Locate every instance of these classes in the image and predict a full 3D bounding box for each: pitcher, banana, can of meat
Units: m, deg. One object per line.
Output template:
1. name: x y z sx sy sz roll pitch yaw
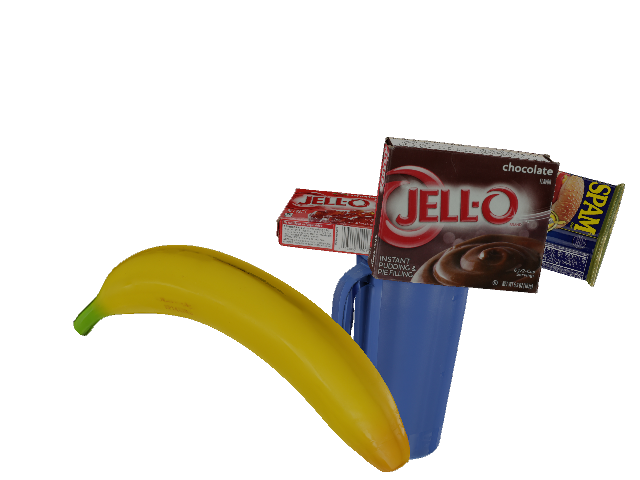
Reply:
1. pitcher: 0.089 0.126 1.230 0.149 0.243 0.145 7 17 6
2. banana: -0.036 0.047 0.536 0.198 0.070 0.037 21 23 24
3. can of meat: 0.218 -0.017 0.956 0.084 0.057 0.102 17 47 17

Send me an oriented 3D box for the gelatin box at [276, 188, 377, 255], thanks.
1. gelatin box: 0.013 -0.018 0.936 0.089 0.030 0.073 7 24 10

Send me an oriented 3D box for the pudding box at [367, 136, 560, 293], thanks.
1. pudding box: 0.093 -0.017 0.703 0.113 0.090 0.039 5 18 -5
